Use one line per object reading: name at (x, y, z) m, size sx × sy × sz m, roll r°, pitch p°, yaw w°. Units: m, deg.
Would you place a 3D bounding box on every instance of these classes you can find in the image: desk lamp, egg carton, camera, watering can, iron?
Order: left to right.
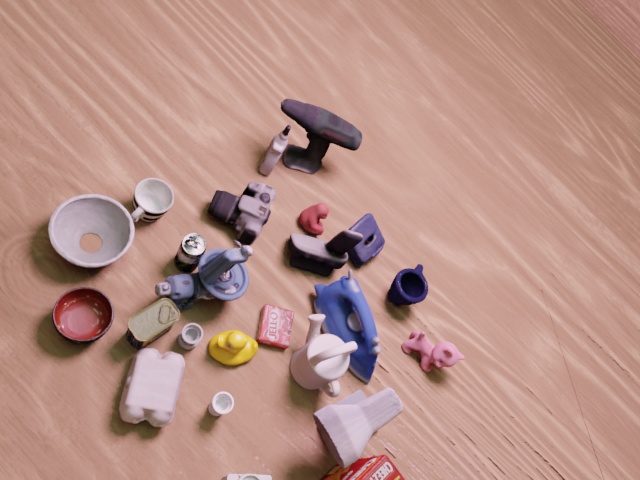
egg carton at (-0.331, 0.291, 1.135) m, size 0.107 × 0.069 × 0.150 m, roll 15°, pitch 61°, yaw -17°
camera at (-0.187, -0.083, 1.363) m, size 0.137 × 0.100 × 0.143 m, roll 24°, pitch 59°, yaw -12°
watering can at (0.009, 0.248, 1.235) m, size 0.101 × 0.193 × 0.173 m, roll -34°, pitch 82°, yaw -33°
desk lamp at (0.069, 0.378, 1.188) m, size 0.204 × 0.213 × 0.118 m, roll -24°, pitch 77°, yaw -31°
iron at (0.088, 0.196, 1.328) m, size 0.119 × 0.141 × 0.258 m, roll -16°, pitch 74°, yaw -30°

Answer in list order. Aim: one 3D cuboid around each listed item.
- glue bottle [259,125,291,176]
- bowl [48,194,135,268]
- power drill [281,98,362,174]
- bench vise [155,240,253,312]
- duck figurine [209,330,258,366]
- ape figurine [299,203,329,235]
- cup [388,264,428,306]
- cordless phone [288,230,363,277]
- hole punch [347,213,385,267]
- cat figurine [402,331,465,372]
glue bottle at (-0.106, -0.233, 1.429) m, size 0.037 × 0.173 × 0.078 m, roll 22°, pitch 59°, yaw -13°
bowl at (-0.481, -0.009, 1.209) m, size 0.168 × 0.074 × 0.167 m, roll 10°, pitch 62°, yaw -20°
power drill at (-0.019, -0.260, 1.460) m, size 0.230 × 0.208 × 0.075 m, roll 13°, pitch 61°, yaw -18°
bench vise at (-0.225, 0.083, 1.194) m, size 0.208 × 0.219 × 0.121 m, roll -33°, pitch 82°, yaw -33°
duck figurine at (-0.179, 0.224, 1.227) m, size 0.105 × 0.086 × 0.077 m, roll 10°, pitch 62°, yaw -20°
ape figurine at (-0.007, -0.061, 1.439) m, size 0.076 × 0.092 × 0.078 m, roll 25°, pitch 58°, yaw -11°
cup at (0.217, 0.118, 1.452) m, size 0.092 × 0.094 × 0.118 m, roll 34°, pitch 57°, yaw -6°
cordless phone at (0.012, 0.005, 1.360) m, size 0.148 × 0.184 × 0.094 m, roll 13°, pitch 61°, yaw -18°
hole punch at (0.114, 0.000, 1.465) m, size 0.101 × 0.091 × 0.109 m, roll 47°, pitch 57°, yaw 3°
cat figurine at (0.282, 0.268, 1.395) m, size 0.128 × 0.117 × 0.067 m, roll 42°, pitch 57°, yaw 0°
